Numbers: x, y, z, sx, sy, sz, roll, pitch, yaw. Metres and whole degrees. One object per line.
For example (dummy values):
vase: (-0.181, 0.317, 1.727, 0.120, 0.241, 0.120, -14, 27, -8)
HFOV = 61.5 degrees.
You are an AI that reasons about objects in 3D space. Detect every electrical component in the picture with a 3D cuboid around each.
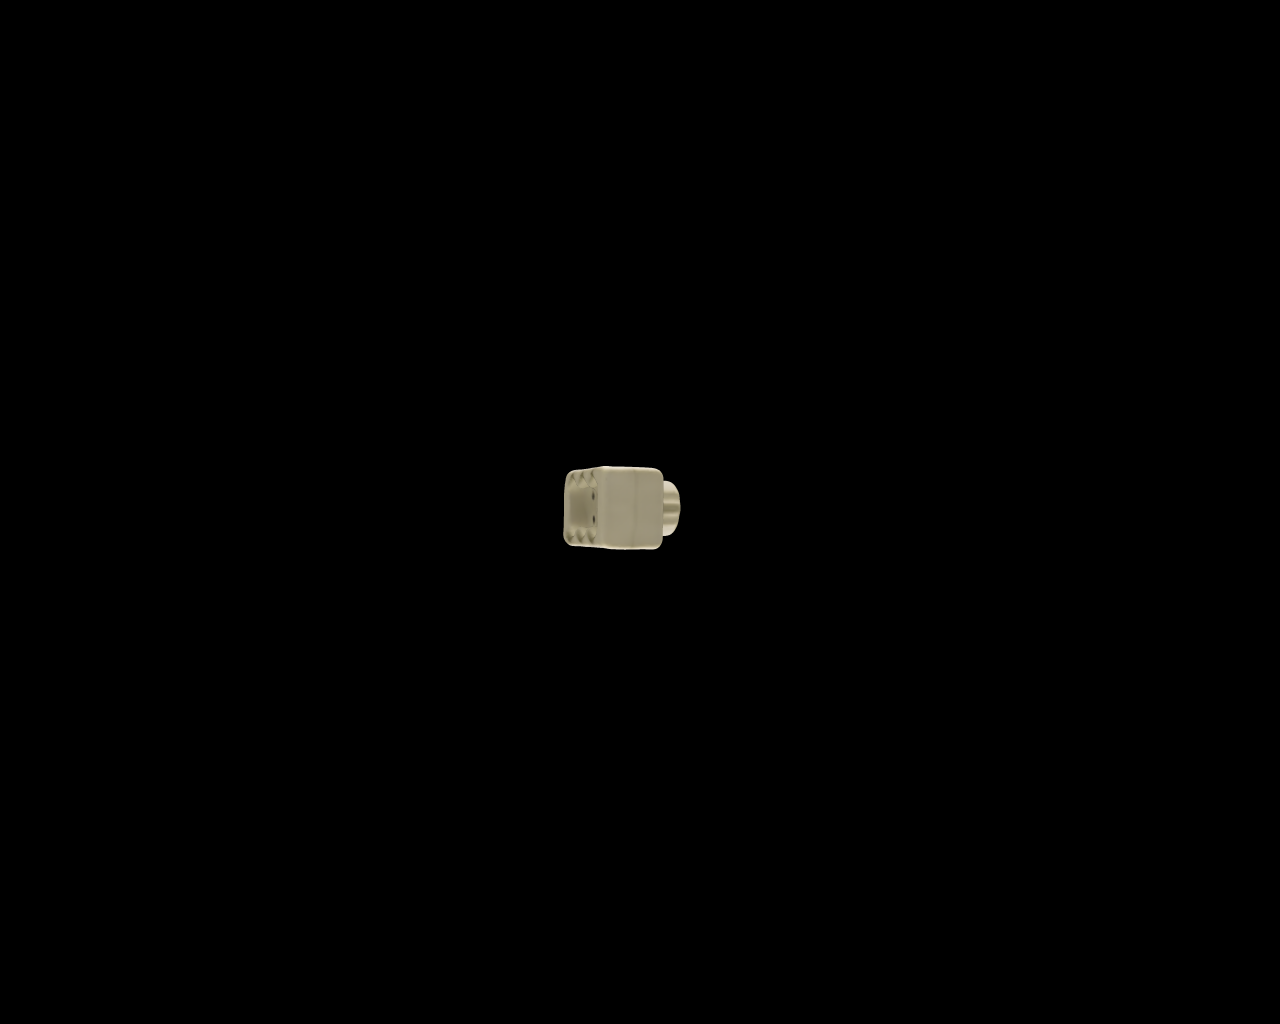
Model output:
electrical component: (0.001, -0.003, 0.650, 0.077, 0.047, 0.065, 0, 0, -24)
